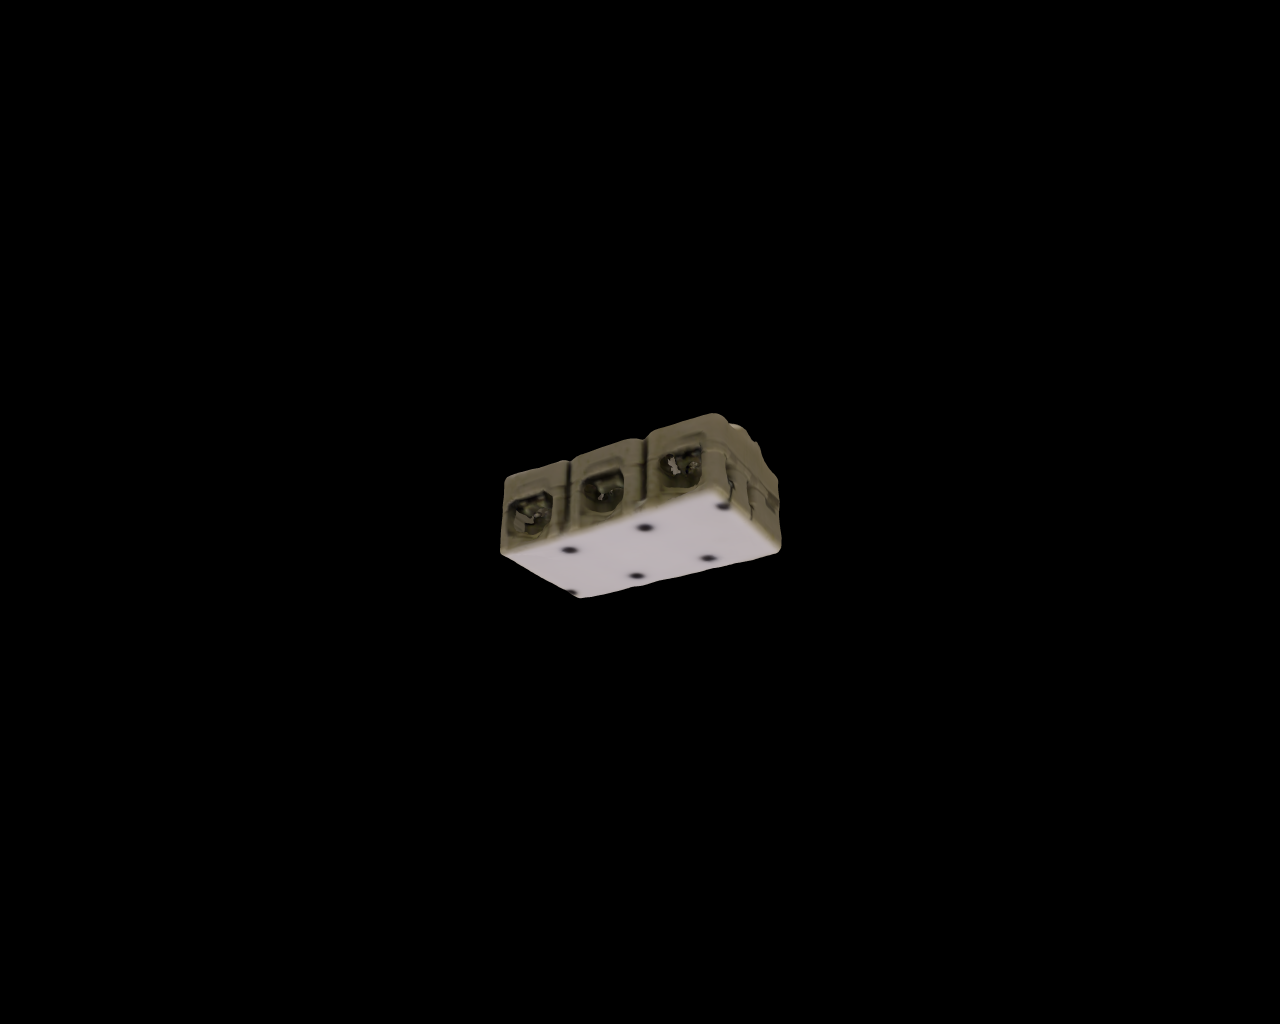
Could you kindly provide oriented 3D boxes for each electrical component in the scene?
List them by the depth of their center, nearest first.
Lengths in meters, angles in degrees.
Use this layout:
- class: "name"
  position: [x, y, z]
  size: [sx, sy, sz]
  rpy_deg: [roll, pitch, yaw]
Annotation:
- class: "electrical component"
  position: [0.001, -0.003, 0.650]
  size: [0.150, 0.062, 0.089]
  rpy_deg: [-15, -32, 27]
